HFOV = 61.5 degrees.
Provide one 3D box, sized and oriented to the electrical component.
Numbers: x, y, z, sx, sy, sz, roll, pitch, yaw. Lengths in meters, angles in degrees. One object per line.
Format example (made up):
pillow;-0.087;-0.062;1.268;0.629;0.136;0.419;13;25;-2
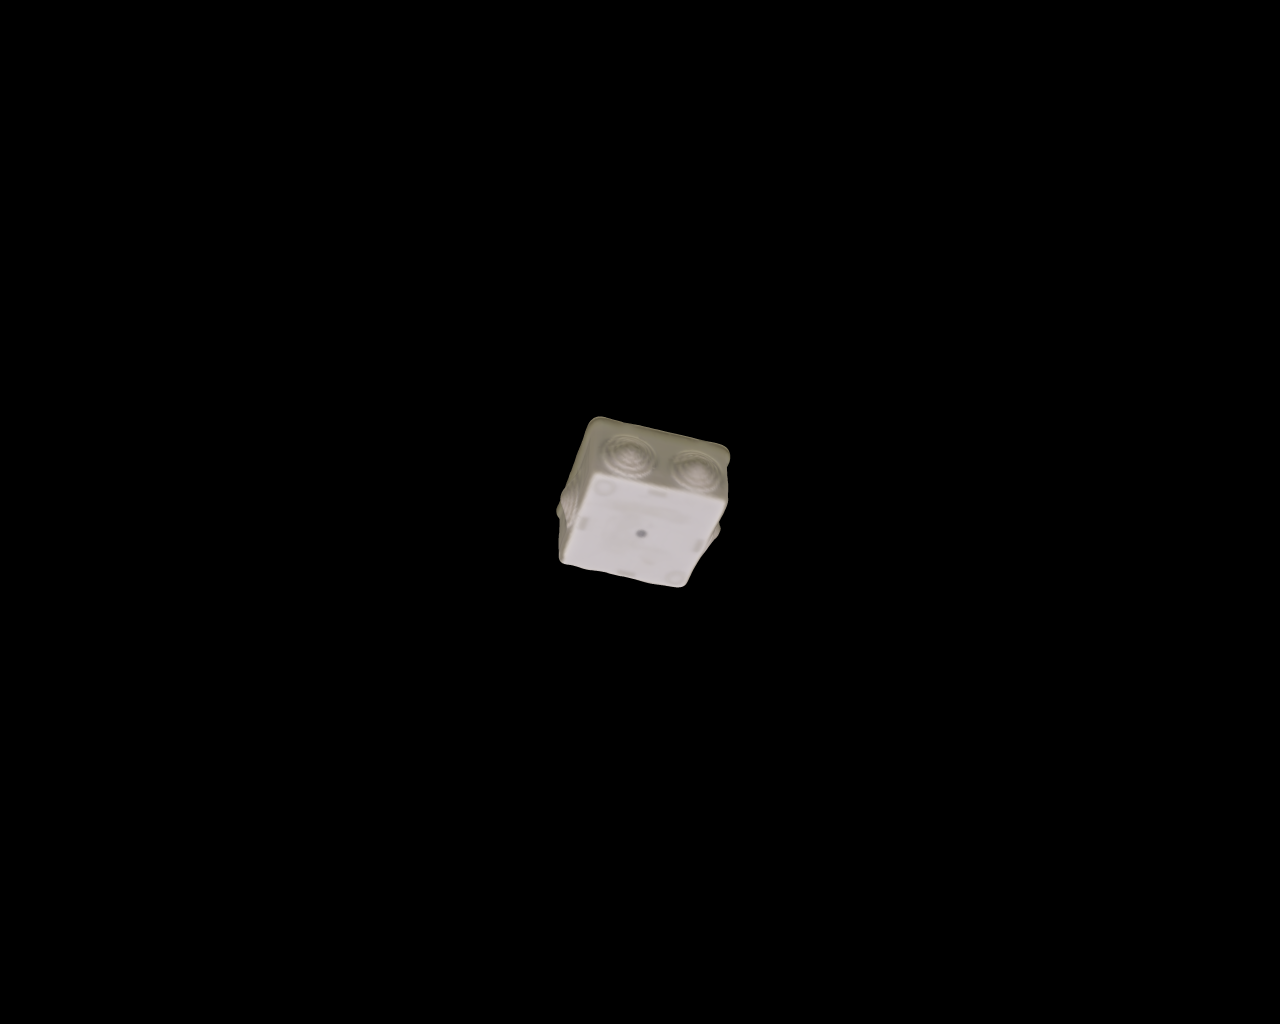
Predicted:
electrical component;0.001;-0.003;0.650;0.100;0.048;0.099;13;-47;-12
